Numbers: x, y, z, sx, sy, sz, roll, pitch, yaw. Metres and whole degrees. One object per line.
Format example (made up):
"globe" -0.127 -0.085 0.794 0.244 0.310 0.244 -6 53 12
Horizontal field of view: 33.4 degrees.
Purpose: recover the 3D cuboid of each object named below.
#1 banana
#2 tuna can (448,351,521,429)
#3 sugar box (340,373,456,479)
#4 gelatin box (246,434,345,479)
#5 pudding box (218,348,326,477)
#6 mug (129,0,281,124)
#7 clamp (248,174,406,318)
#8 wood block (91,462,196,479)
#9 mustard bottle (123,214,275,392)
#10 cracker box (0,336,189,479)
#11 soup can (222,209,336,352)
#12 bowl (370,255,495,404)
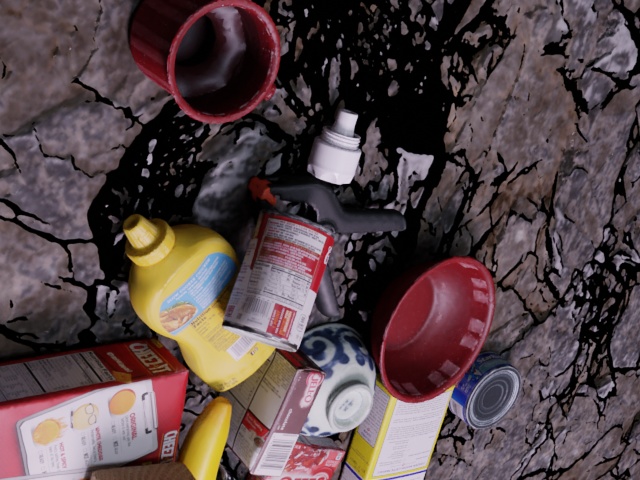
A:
"banana" -0.103 0.230 0.958 0.069 0.037 0.198 -28 129 -35
"tuna can" 0.188 0.172 1.216 0.086 0.034 0.086 -18 125 -29
"sugar box" 0.078 0.224 1.155 0.093 0.048 0.176 -1 119 -37
"gelatin box" -0.026 0.235 1.091 0.089 0.030 0.073 21 101 -42
"pudding box" -0.051 0.146 0.979 0.039 0.090 0.113 15 105 -40
"mug" -0.081 -0.139 0.797 0.117 0.082 0.093 24 98 -43
"clamp" -0.006 0.001 0.966 0.171 0.039 0.120 25 93 -37
"wood block" -0.163 0.297 0.890 0.090 0.090 0.206 3 119 -40
"mustard bottle" -0.106 0.043 0.899 0.096 0.058 0.191 -45 134 -10
"cracker box" -0.226 0.176 0.876 0.213 0.072 0.164 -7 121 -36
"soup can" -0.034 0.034 0.880 0.068 0.069 0.102 29 75 -44
"bowl" 0.103 0.082 1.078 0.161 0.055 0.162 -21 124 -35
